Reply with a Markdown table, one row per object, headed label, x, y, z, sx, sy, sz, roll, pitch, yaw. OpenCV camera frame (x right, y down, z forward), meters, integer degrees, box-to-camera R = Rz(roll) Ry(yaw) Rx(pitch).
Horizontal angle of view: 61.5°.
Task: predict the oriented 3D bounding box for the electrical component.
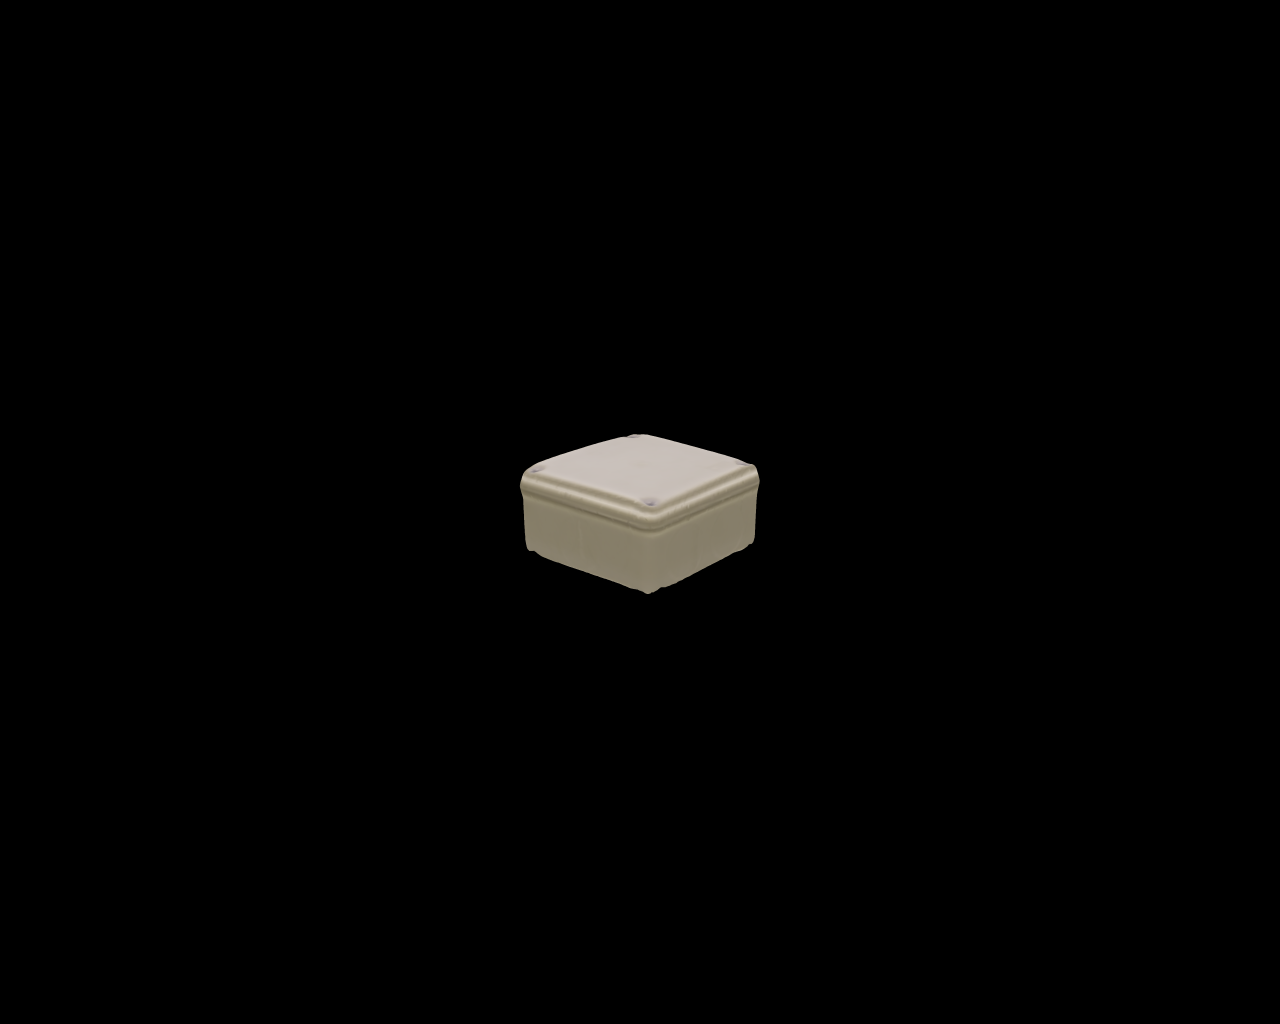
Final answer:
| label | x | y | z | sx | sy | sz | roll | pitch | yaw |
| --- | --- | --- | --- | --- | --- | --- | --- | --- | --- |
| electrical component | 0.001 | -0.003 | 0.650 | 0.109 | 0.056 | 0.109 | 17 | 27 | 38 |
